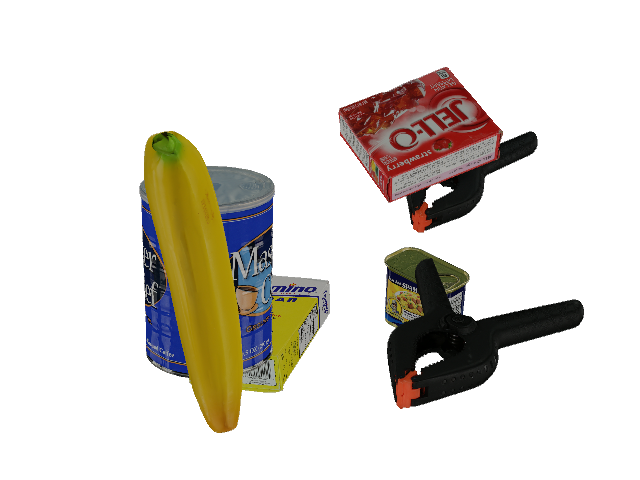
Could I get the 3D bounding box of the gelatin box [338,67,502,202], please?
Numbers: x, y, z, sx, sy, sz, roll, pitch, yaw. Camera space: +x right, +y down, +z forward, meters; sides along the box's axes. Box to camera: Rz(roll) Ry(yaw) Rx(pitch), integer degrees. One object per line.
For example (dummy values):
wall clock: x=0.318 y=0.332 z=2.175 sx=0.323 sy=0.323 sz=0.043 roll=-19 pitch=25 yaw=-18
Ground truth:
gelatin box: x=0.067 y=-0.074 z=0.726 sx=0.089 sy=0.073 sz=0.030 roll=-23 pitch=-36 yaw=-13

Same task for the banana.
banana: x=-0.073 y=0.016 z=0.604 sx=0.037 sy=0.198 sz=0.069 roll=-4 pitch=31 yaw=9

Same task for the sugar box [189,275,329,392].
sugar box: x=-0.057 y=0.087 z=1.059 sx=0.093 sy=0.048 sz=0.176 roll=4 pitch=25 yaw=15

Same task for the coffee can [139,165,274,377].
coffee can: x=-0.088 y=0.023 z=0.835 sx=0.103 sy=0.140 sz=0.103 roll=1 pitch=20 yaw=-1

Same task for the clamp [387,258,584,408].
clamp: x=0.112 y=0.079 z=0.933 sx=0.165 sy=0.036 sz=0.209 roll=20 pitch=34 yaw=34

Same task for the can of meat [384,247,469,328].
can of meat: x=0.123 y=0.068 z=1.259 sx=0.057 sy=0.084 sz=0.102 roll=-25 pitch=38 yaw=-38

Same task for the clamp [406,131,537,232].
clamp: x=0.130 y=-0.080 z=1.091 sx=0.120 sy=0.039 sz=0.171 roll=28 pitch=55 yaw=28
